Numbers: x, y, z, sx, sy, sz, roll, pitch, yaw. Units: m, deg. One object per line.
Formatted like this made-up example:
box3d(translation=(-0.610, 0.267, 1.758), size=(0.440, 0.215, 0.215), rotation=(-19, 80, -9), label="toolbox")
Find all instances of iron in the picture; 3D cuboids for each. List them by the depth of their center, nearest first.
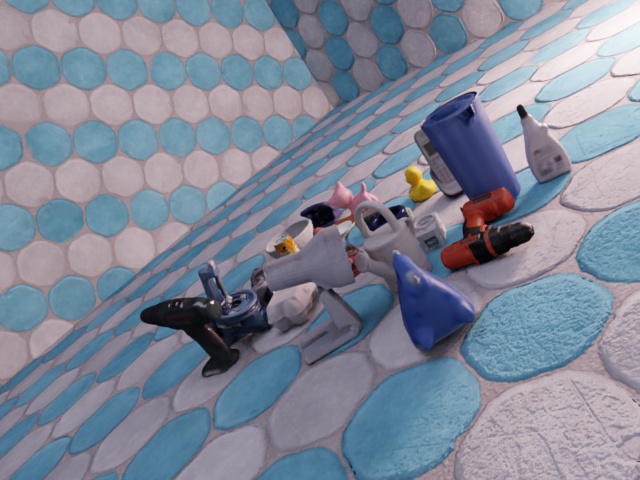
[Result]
box3d(translation=(0.167, 0.079, 0.996), size=(0.118, 0.142, 0.258), rotation=(-34, 17, 3), label="iron")

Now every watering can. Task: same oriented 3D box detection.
box3d(translation=(0.135, 0.007, 1.156), size=(0.100, 0.194, 0.173), rotation=(-24, 20, 30), label="watering can")

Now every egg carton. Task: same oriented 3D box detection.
box3d(translation=(-0.064, 0.147, 1.359), size=(0.107, 0.069, 0.150), rotation=(-27, 19, 24), label="egg carton")

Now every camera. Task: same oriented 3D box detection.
box3d(translation=(-0.111, 0.107, 1.497), size=(0.136, 0.101, 0.143), rotation=(-27, 19, 22), label="camera")

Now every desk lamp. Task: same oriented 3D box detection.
box3d(translation=(-0.001, 0.100, 1.125), size=(0.203, 0.214, 0.118), rotation=(-33, 18, 4), label="desk lamp")

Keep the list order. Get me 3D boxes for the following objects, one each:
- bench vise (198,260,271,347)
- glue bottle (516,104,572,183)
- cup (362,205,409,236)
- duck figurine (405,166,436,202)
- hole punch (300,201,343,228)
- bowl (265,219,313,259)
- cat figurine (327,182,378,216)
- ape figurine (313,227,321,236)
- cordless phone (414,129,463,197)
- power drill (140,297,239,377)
box3d(translation=(-0.251, 0.163, 1.406), size=(0.207, 0.220, 0.121), rotation=(-31, 18, 12), label="bench vise")
box3d(translation=(0.448, -0.205, 1.178), size=(0.078, 0.173, 0.037), rotation=(-26, 20, 25), label="glue bottle")
box3d(translation=(0.164, -0.013, 1.321), size=(0.117, 0.095, 0.091), rotation=(-30, 18, 14), label="cup")
box3d(translation=(0.261, -0.157, 1.538), size=(0.077, 0.086, 0.104), rotation=(-33, 18, 5), label="duck figurine")
box3d(translation=(0.004, -0.088, 1.818), size=(0.108, 0.091, 0.101), rotation=(-23, 21, 32), label="hole punch")
box3d(translation=(-0.078, 0.012, 1.732), size=(0.167, 0.075, 0.167), rotation=(-31, 18, 12), label="bowl")
box3d(translation=(0.092, -0.126, 1.713), size=(0.127, 0.118, 0.067), rotation=(-27, 19, 24), label="cat figurine")
box3d(translation=(0.014, 0.006, 1.551), size=(0.076, 0.092, 0.077), rotation=(-32, 18, 9), label="ape figurine")
box3d(translation=(0.324, -0.213, 1.405), size=(0.147, 0.185, 0.094), rotation=(-34, 18, 4), label="cordless phone")
box3d(translation=(-0.297, 0.222, 1.354), size=(0.229, 0.209, 0.076), rotation=(-23, 21, 33), label="power drill")
